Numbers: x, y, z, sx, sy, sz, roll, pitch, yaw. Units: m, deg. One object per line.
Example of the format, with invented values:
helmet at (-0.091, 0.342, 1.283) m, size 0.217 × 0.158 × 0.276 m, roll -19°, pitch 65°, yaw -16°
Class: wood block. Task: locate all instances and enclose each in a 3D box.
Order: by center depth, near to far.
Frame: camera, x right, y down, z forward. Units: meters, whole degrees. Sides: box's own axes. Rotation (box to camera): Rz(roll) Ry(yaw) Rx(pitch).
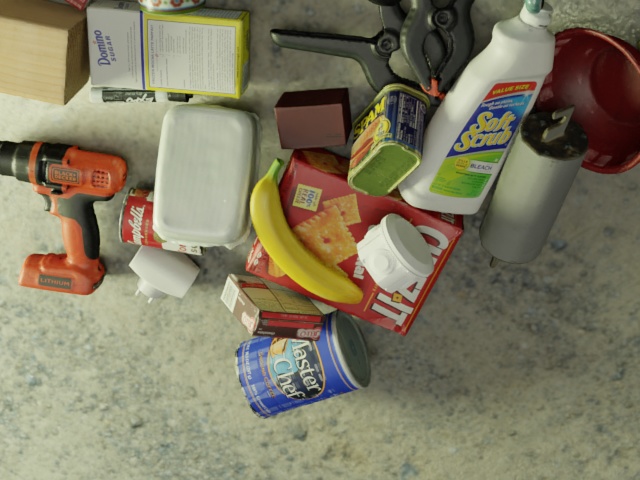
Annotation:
wood block at (-0.368, -0.224, 1.194) m, size 0.206 × 0.090 × 0.090 m, roll 12°, pitch 118°, yaw 2°

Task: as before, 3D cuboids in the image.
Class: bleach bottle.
bleach bottle at (0.174, -0.144, 1.143) m, size 0.102 × 0.068 × 0.251 m, roll 8°, pitch 128°, yaw -21°

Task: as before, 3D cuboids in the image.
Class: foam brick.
foam brick at (-0.007, -0.137, 1.206) m, size 0.078 × 0.051 × 0.053 m, roll -2°, pitch 117°, yaw 10°

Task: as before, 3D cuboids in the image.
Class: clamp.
clamp at (0.116, -0.241, 1.119) m, size 0.120 × 0.039 × 0.171 m, roll 13°, pitch 100°, yaw -1°
clamp at (0.074, -0.226, 1.157) m, size 0.210 × 0.036 × 0.165 m, roll 34°, pitch 110°, yaw -12°

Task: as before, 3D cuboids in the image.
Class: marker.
marker at (-0.207, -0.169, 1.238) m, size 0.121 × 0.020 × 0.020 m, roll 1°, pitch 117°, yaw 8°

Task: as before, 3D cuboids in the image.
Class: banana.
banana at (-0.026, 0.005, 1.206) m, size 0.070 × 0.037 × 0.197 m, roll -24°, pitch 112°, yaw 20°

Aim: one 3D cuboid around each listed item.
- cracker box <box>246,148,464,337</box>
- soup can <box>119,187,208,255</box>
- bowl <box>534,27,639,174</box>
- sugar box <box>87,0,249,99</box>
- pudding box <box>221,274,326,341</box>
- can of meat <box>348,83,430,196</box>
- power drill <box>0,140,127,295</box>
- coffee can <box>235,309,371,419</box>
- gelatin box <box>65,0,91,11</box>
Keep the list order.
cracker box at (0.039, 0.000, 1.258) m, size 0.213 × 0.072 × 0.164 m, roll 23°, pitch 118°, yaw -4°
soup can at (-0.183, -0.022, 1.283) m, size 0.102 × 0.068 × 0.068 m, roll 10°, pitch 118°, yaw 2°
bowl at (0.301, -0.153, 1.123) m, size 0.162 × 0.055 × 0.162 m, roll 39°, pitch 143°, yaw 36°
sugar box at (-0.169, -0.215, 1.195) m, size 0.176 × 0.048 × 0.093 m, roll 8°, pitch 118°, yaw 8°
pudding box at (-0.057, 0.081, 1.274) m, size 0.089 × 0.114 × 0.039 m, roll 8°, pitch 109°, yaw -28°
can of meat at (0.074, -0.107, 1.170) m, size 0.057 × 0.084 × 0.102 m, roll 22°, pitch 144°, yaw -19°
power drill at (-0.331, -0.030, 1.306) m, size 0.184 × 0.057 × 0.188 m, roll 9°, pitch 118°, yaw 3°
coffee can at (-0.021, 0.154, 1.328) m, size 0.140 × 0.102 × 0.103 m, roll -20°, pitch 112°, yaw 18°
gelatin box at (-0.281, -0.308, 1.172) m, size 0.089 × 0.030 × 0.073 m, roll 32°, pitch 117°, yaw -8°
